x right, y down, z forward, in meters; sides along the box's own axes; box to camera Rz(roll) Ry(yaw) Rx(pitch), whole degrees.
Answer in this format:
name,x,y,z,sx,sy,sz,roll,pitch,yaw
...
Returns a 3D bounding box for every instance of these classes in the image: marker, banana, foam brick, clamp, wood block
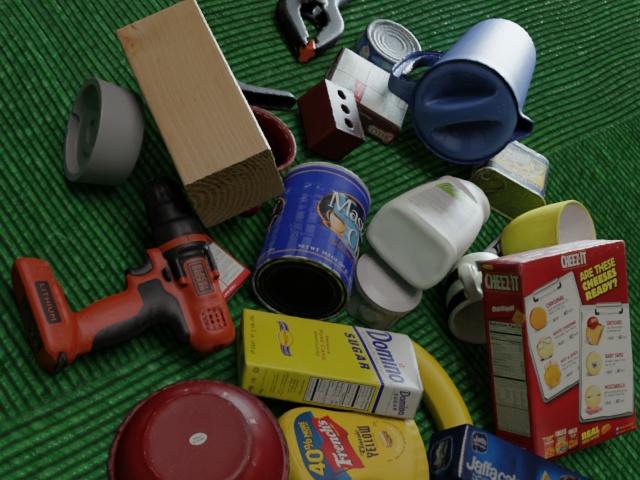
name,x,y,z,sx,sy,sz,roll,pitch,yaw
marker,0.219,0.008,1.310,0.020,0.020,0.120,45,48,8
banana,0.111,0.163,1.121,0.069,0.037,0.198,-36,75,-20
foam brick,0.013,-0.143,1.276,0.052,0.051,0.078,17,48,-41
clamp,-0.020,-0.318,1.410,0.164,0.036,0.210,23,48,-12
wood block,-0.121,-0.129,1.073,0.091,0.090,0.206,-25,62,-4
clamp,-0.105,-0.171,1.249,0.171,0.039,0.120,35,35,-5

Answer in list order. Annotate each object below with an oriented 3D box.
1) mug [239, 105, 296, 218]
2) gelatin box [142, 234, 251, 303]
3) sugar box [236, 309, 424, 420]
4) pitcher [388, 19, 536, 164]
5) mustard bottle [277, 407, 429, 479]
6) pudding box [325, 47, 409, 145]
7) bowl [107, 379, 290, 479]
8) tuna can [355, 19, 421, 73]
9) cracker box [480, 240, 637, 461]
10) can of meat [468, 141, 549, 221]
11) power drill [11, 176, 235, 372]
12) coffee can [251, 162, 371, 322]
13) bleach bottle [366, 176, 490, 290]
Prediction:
name,x,y,z,sx,sy,sz,roll,pitch,yaw
mug,-0.082,-0.077,1.158,0.093,0.082,0.117,4,54,-28
gelatin box,-0.127,0.033,1.085,0.089,0.030,0.073,40,48,3
sugar box,0.008,0.121,1.048,0.176,0.048,0.093,7,31,-10
pitcher,0.197,-0.206,1.371,0.149,0.145,0.242,57,30,-13
mustard bottle,0.006,0.204,1.011,0.191,0.058,0.096,2,53,-28
pudding box,0.058,-0.183,1.351,0.113,0.039,0.090,31,44,-9
bowl,-0.105,0.185,0.927,0.162,0.055,0.162,2,58,-3
tuna can,0.092,-0.254,1.427,0.086,0.034,0.086,16,49,-19
cracker box,0.257,0.116,1.147,0.163,0.072,0.214,-10,96,-35
can of meat,0.242,-0.081,1.366,0.102,0.058,0.084,28,45,-8
power drill,-0.187,0.035,1.002,0.187,0.057,0.184,-14,71,-26
coffee can,-0.007,0.001,1.127,0.102,0.103,0.140,25,48,-11
bleach bottle,0.145,-0.021,1.227,0.102,0.068,0.250,43,27,12
